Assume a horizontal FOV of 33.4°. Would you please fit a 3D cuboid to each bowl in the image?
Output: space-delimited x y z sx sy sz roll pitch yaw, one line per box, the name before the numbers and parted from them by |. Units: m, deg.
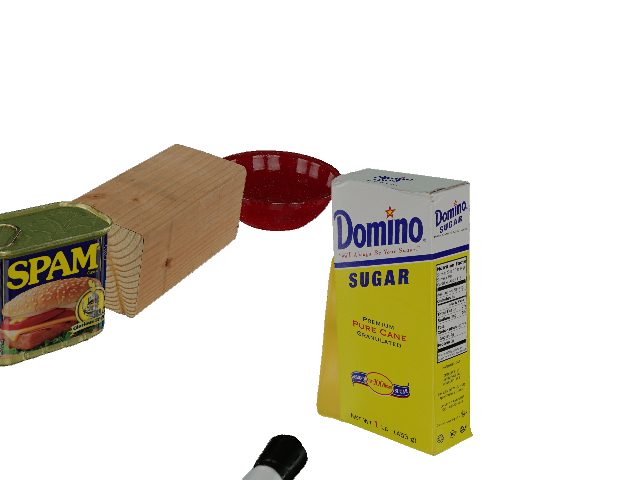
bowl | -0.055 -0.055 1.289 0.162 0.055 0.162 4 26 -2

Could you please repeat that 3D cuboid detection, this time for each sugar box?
sugar box | 0.053 0.045 0.711 0.048 0.176 0.094 -17 19 -40

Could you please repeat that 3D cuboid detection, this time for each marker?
marker | -0.034 0.112 0.416 0.020 0.020 0.121 0 22 24

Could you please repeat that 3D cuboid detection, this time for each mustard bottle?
mustard bottle | 0.037 0.065 0.990 0.058 0.192 0.096 12 18 27

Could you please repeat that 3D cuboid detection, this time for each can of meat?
can of meat | -0.191 0.028 0.713 0.058 0.084 0.101 26 29 38

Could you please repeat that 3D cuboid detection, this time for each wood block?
wood block | -0.163 -0.016 1.065 0.090 0.091 0.205 19 28 16
